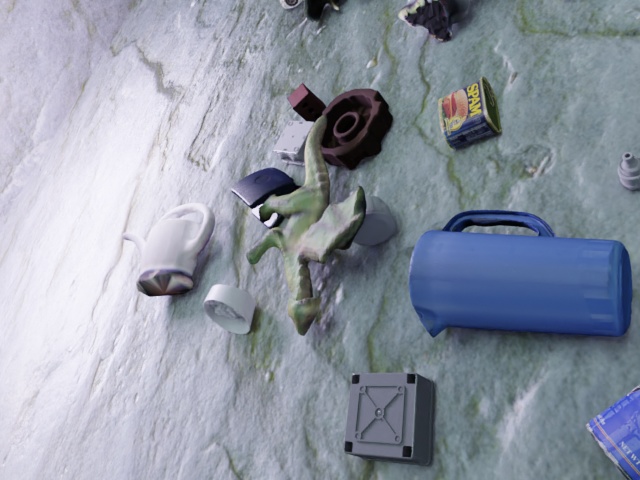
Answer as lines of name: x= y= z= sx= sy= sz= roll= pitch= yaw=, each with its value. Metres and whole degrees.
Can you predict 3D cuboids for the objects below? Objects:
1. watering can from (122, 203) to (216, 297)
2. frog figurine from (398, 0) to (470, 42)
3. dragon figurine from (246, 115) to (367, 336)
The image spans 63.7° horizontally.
watering can: x=-0.377 y=0.031 z=1.220 sx=0.345 sy=0.102 sz=0.229 roll=-16 pitch=54 yaw=33
frog figurine: x=0.236 y=-0.497 z=1.034 sx=0.137 sy=0.120 sz=0.163 roll=14 pitch=60 yaw=12
dragon figurine: x=0.003 y=-0.045 z=0.889 sx=0.243 sy=0.121 sz=0.413 roll=6 pitch=77 yaw=52
